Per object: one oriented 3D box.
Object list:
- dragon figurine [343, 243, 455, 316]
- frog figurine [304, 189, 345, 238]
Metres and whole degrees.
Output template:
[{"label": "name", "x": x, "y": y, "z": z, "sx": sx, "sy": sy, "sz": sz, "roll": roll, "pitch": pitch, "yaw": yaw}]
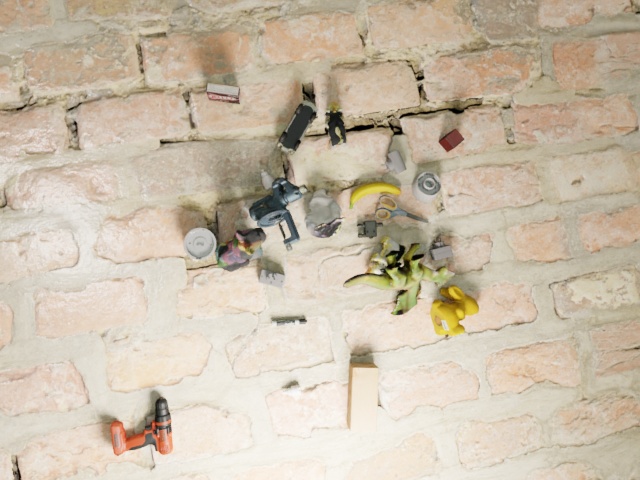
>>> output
[{"label": "dragon figurine", "x": 0.272, "y": 0.158, "z": 1.736, "sx": 0.412, "sy": 0.238, "sz": 0.124, "roll": -21, "pitch": 27, "yaw": -15}, {"label": "frog figurine", "x": 0.005, "y": -0.089, "z": 1.777, "sx": 0.137, "sy": 0.163, "sz": 0.120, "roll": -28, "pitch": -36, "yaw": 0}]
